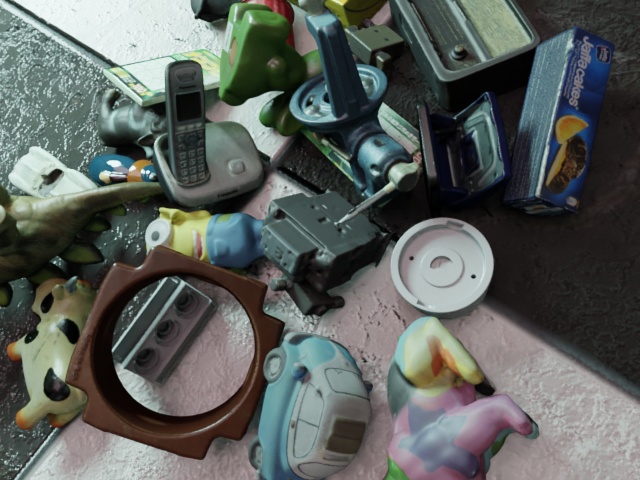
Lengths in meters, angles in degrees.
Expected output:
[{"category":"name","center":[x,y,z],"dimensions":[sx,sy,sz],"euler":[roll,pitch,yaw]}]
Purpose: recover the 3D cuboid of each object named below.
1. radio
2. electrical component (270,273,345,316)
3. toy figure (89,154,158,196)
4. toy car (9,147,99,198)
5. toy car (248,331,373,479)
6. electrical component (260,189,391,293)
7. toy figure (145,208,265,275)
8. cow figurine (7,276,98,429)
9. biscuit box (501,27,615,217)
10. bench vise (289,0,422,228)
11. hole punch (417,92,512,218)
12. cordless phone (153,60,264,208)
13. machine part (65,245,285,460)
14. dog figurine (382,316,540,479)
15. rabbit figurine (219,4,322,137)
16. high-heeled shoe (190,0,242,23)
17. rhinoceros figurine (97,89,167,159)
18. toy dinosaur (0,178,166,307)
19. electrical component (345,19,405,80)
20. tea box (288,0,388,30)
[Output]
[{"category":"radio","center":[0.182,-0.291,0.719],"dimensions":[0.131,0.073,0.230],"euler":[-23,62,7]},{"category":"electrical component","center":[-0.014,0.062,0.628],"dimensions":[0.063,0.094,0.021],"euler":[52,120,30]},{"category":"toy figure","center":[-0.273,-0.096,0.799],"dimensions":[0.155,0.057,0.064],"euler":[12,55,25]},{"category":"toy car","center":[-0.419,-0.088,0.847],"dimensions":[0.202,0.056,0.073],"euler":[28,79,26]},{"category":"toy car","center":[-0.002,0.179,0.547],"dimensions":[0.103,0.109,0.161],"euler":[-4,65,56]},{"category":"electrical component","center":[-0.001,-0.002,0.625],"dimensions":[0.115,0.134,0.058],"euler":[38,128,27]},{"category":"toy figure","center":[-0.139,0.006,0.699],"dimensions":[0.180,0.089,0.082],"euler":[-4,69,8]},{"category":"cow figurine","center":[-0.340,0.133,0.710],"dimensions":[0.127,0.085,0.195],"euler":[-32,59,10]},{"category":"biscuit box","center":[0.265,-0.130,0.599],"dimensions":[0.059,0.063,0.202],"euler":[17,83,-17]},{"category":"bench vise","center":[0.031,-0.156,0.610],"dimensions":[0.129,0.240,0.224],"euler":[-21,43,2]},{"category":"hole punch","center":[0.159,-0.097,0.617],"dimensions":[0.092,0.115,0.142],"euler":[-10,75,6]},{"category":"cordless phone","center":[-0.143,-0.143,0.689],"dimensions":[0.146,0.184,0.089],"euler":[-22,43,-38]},{"category":"machine part","center":[-0.155,0.121,0.602],"dimensions":[0.201,0.087,0.201],"euler":[20,84,-6]},{"category":"dog figurine","center":[0.090,0.206,0.521],"dimensions":[0.219,0.108,0.192],"euler":[-42,62,1]},{"category":"rabbit figurine","center":[-0.041,-0.222,0.727],"dimensions":[0.121,0.170,0.159],"euler":[43,123,57]},{"category":"high-heeled shoe","center":[-0.109,-0.417,0.841],"dimensions":[0.249,0.086,0.145],"euler":[-23,32,24]},{"category":"rhinoceros figurine","center":[-0.259,-0.177,0.821],"dimensions":[0.191,0.073,0.112],"euler":[4,68,20]},{"category":"toy dinosaur","center":[-0.403,-0.007,0.725],"dimensions":[0.472,0.198,0.105],"euler":[-19,64,3]},{"category":"electrical component","center":[0.072,-0.271,0.768],"dimensions":[0.078,0.045,0.102],"euler":[-30,60,-27]},{"category":"tea box","center":[0.016,-0.398,0.826],"dimensions":[0.170,0.068,0.098],"euler":[37,84,29]}]
